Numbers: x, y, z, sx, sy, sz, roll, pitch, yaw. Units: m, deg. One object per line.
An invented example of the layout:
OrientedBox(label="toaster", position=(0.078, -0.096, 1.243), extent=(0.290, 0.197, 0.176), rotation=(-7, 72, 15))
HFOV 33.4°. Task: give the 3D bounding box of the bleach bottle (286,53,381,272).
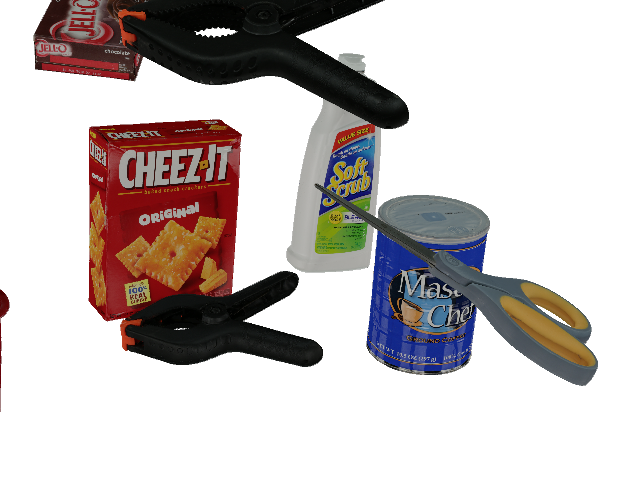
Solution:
OrientedBox(label="bleach bottle", position=(0.019, -0.091, 1.246), extent=(0.102, 0.251, 0.068), rotation=(-3, 20, -21))

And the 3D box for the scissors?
OrientedBox(label="scissors", position=(0.093, 0.018, 0.670), extent=(0.202, 0.016, 0.096), rotation=(39, 26, 20))

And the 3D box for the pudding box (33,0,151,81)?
OrientedBox(label="pudding box", position=(-0.203, -0.188, 0.964), extent=(0.090, 0.039, 0.113), rotation=(7, 33, -5))

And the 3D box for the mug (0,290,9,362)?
OrientedBox(label="mug", position=(-0.243, 0.077, 0.634), extent=(0.093, 0.081, 0.117), rotation=(20, 24, 36))

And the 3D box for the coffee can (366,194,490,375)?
OrientedBox(label="coffee can", position=(0.099, 0.040, 1.004), extent=(0.103, 0.140, 0.103), rotation=(3, 24, -2))

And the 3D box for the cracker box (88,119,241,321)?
OrientedBox(label="cracker box", position=(-0.180, -0.025, 1.230), extent=(0.163, 0.214, 0.072), rotation=(-7, 25, -30))

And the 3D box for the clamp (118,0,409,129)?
OrientedBox(label="clamp", position=(-0.034, -0.135, 0.733), extent=(0.210, 0.164, 0.036), rotation=(-2, -42, -2))

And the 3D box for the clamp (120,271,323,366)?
OrientedBox(label="clamp", position=(-0.086, 0.067, 0.933), extent=(0.171, 0.039, 0.120), rotation=(2, 28, -5))
